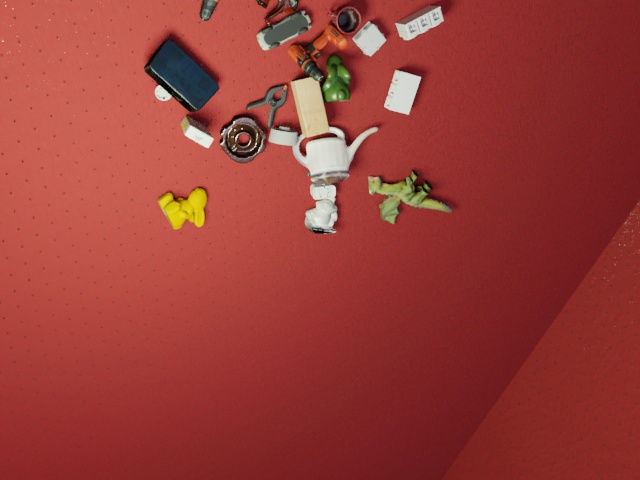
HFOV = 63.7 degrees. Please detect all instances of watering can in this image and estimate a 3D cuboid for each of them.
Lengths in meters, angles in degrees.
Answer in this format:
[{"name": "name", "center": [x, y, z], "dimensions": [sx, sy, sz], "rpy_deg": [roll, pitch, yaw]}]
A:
[{"name": "watering can", "center": [0.071, -0.335, 2.003], "dimensions": [0.348, 0.103, 0.225], "rpy_deg": [-7, 85, -8]}]

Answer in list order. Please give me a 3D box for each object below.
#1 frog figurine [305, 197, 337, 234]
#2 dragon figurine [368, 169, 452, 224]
[{"name": "frog figurine", "center": [0.006, -0.107, 2.131], "dimensions": [0.137, 0.121, 0.161], "rpy_deg": [4, 77, -11]}, {"name": "dragon figurine", "center": [0.367, -0.164, 2.226], "dimensions": [0.406, 0.125, 0.240], "rpy_deg": [37, 116, -26]}]
